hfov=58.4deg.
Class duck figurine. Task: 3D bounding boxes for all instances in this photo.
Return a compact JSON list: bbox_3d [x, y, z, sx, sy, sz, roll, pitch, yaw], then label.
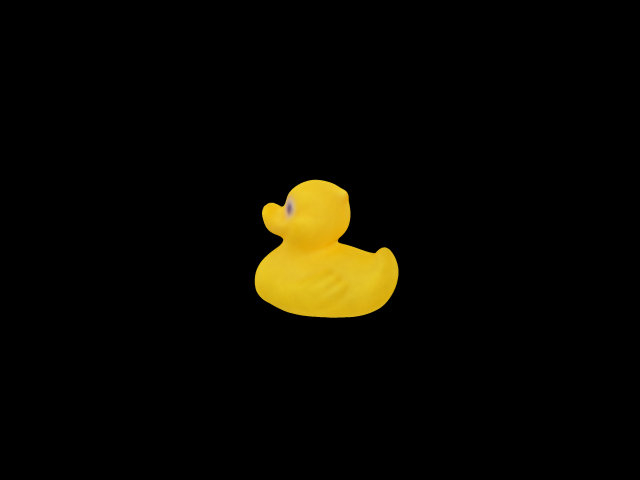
[{"bbox_3d":[0.004,0.001,0.400,0.104,0.086,0.078,8,24,19],"label":"duck figurine"}]
